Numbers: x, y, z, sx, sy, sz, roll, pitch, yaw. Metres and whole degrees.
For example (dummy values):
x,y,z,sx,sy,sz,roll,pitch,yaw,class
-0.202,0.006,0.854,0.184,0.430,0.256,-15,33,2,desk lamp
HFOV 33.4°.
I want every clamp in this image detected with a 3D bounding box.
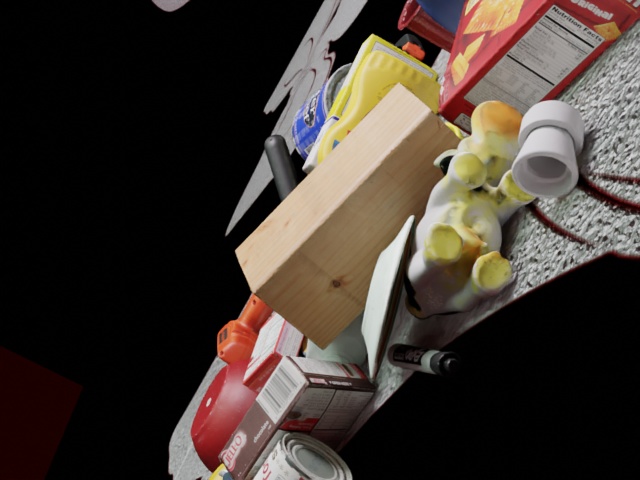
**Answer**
x,y,z,sx,sy,sz,roll,pitch,yaw,class
0.097,-0.236,1.418,0.172,0.039,0.120,-28,41,63,clamp
-0.008,0.001,1.194,0.036,0.164,0.210,-23,49,18,clamp

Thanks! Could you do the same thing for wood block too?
x,y,z,sx,sy,sz,roll,pitch,yaw,class
0.036,-0.021,0.905,0.206,0.090,0.090,-45,26,7,wood block

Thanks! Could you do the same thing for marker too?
x,y,z,sx,sy,sz,roll,pitch,yaw,class
0.077,0.089,0.793,0.020,0.020,0.121,-63,12,-9,marker

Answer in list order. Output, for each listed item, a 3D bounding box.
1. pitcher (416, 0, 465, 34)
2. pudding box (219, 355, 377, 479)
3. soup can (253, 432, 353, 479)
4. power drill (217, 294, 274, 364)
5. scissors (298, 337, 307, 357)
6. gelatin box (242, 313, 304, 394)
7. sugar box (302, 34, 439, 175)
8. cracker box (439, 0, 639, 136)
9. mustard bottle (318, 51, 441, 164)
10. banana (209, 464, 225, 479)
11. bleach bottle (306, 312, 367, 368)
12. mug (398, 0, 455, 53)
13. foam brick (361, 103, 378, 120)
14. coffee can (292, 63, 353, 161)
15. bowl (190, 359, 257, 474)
x,y,z,sx,sy,sz,roll,pitch,yaw,class
0.181,-0.299,0.962,0.243,0.145,0.149,-43,19,50,pitcher
-0.018,0.151,0.881,0.114,0.089,0.039,-56,51,18,pudding box
-0.028,0.211,0.838,0.102,0.068,0.068,-58,12,15,soup can
-0.058,0.072,1.326,0.188,0.057,0.184,-57,9,8,power drill
-0.021,0.112,1.169,0.096,0.016,0.202,-57,12,11,scissors
-0.045,0.114,1.146,0.073,0.030,0.089,-47,18,43,gelatin box
0.058,-0.135,1.216,0.176,0.093,0.048,-64,10,-12,sugar box
0.188,-0.199,0.859,0.214,0.072,0.164,-47,19,48,cracker box
0.052,-0.099,1.147,0.191,0.096,0.058,-62,11,-2,mustard bottle
-0.110,0.292,1.077,0.070,0.037,0.197,-54,14,41,banana
0.020,0.052,1.022,0.103,0.068,0.250,-54,16,35,bleach bottle
0.148,-0.255,1.136,0.117,0.081,0.093,-56,13,27,mug
0.075,-0.094,1.087,0.051,0.078,0.053,-67,11,-20,foam brick
0.033,-0.151,1.336,0.102,0.102,0.140,-65,12,-17,coffee can
-0.104,0.197,1.233,0.162,0.055,0.162,-58,12,19,bowl
